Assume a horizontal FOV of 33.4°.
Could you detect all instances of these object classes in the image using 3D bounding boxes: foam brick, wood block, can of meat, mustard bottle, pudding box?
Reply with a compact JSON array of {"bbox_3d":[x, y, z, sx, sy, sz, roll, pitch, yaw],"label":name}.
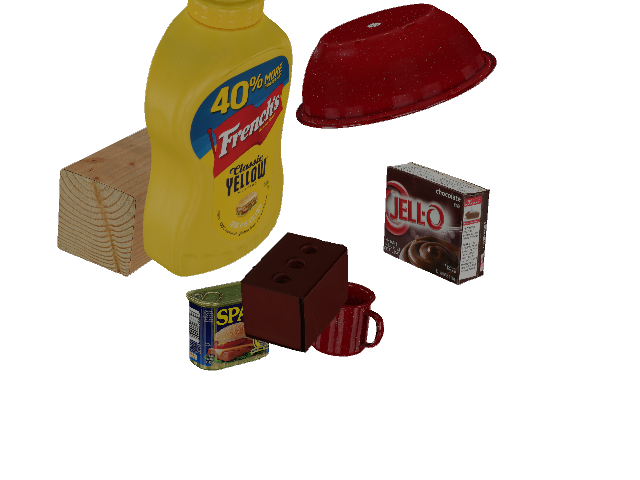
[{"bbox_3d":[-0.018,0.038,0.800,0.053,0.051,0.078,13,35,23],"label":"foam brick"},{"bbox_3d":[-0.172,-0.054,1.114,0.090,0.091,0.205,21,30,19],"label":"wood block"},{"bbox_3d":[-0.107,0.100,1.258,0.101,0.084,0.058,-10,19,-37],"label":"can of meat"},{"bbox_3d":[-0.057,-0.075,0.611,0.058,0.192,0.096,34,46,28],"label":"mustard bottle"},{"bbox_3d":[0.109,-0.019,1.022,0.039,0.090,0.114,-15,25,-36],"label":"pudding box"}]

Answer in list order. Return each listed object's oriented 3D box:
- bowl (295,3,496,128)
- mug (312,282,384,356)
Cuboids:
[{"bbox_3d":[0.051,-0.142,0.826,0.162,0.055,0.162,-16,21,6],"label":"bowl"},{"bbox_3d":[0.038,0.115,1.505,0.117,0.081,0.093,16,22,29],"label":"mug"}]
